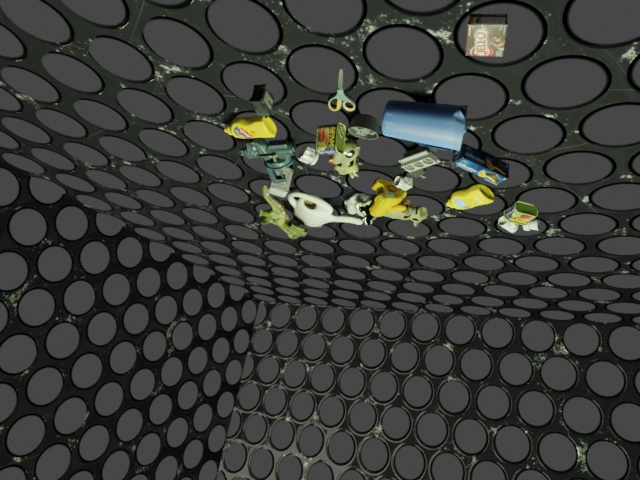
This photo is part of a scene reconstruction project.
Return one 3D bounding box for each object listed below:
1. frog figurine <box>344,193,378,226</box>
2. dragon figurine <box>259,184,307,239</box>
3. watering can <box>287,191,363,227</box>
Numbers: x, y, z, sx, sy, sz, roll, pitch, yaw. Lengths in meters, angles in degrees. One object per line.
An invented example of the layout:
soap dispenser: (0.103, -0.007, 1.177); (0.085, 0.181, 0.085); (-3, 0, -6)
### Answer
frog figurine: (0.181, -0.147, 2.199); (0.136, 0.122, 0.161); (36, 5, -24)
dragon figurine: (-0.155, -0.104, 2.327); (0.243, 0.124, 0.404); (30, -16, 8)
watering can: (0.007, -0.116, 2.310); (0.347, 0.106, 0.221); (25, -22, -4)
